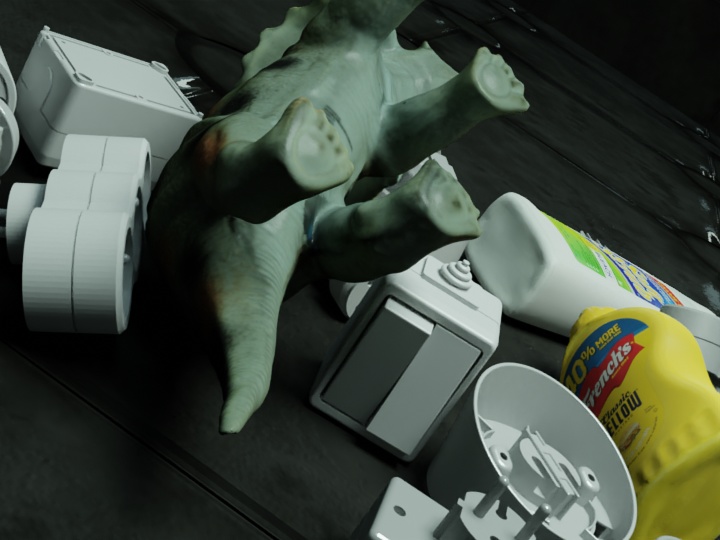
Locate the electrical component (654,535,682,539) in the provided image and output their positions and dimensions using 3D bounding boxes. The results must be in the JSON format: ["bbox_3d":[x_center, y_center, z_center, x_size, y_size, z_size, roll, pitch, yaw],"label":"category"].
[{"bbox_3d":[0.133,0.153,0.480,0.048,0.055,0.066,19,25,-31],"label":"electrical component"}]

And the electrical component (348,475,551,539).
[{"bbox_3d":[0.044,0.112,0.417,0.083,0.075,0.047,33,22,2],"label":"electrical component"}]

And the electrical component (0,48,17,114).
[{"bbox_3d":[-0.207,-0.098,0.551,0.055,0.055,0.047,19,21,-31],"label":"electrical component"}]

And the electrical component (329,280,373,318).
[{"bbox_3d":[0.000,0.000,0.638,0.045,0.045,0.055,15,28,-37],"label":"electrical component"}]

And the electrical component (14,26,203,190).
[{"bbox_3d":[-0.139,-0.084,0.602,0.096,0.061,0.061,11,30,-44],"label":"electrical component"}]

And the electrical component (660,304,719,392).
[{"bbox_3d":[0.264,0.081,0.797,0.138,0.073,0.052,24,-7,-34],"label":"electrical component"}]

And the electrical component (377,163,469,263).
[{"bbox_3d":[0.030,-0.042,0.747,0.108,0.060,0.108,28,22,-12],"label":"electrical component"}]

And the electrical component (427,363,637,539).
[{"bbox_3d":[0.083,0.100,0.511,0.099,0.064,0.099,28,22,-12],"label":"electrical component"}]

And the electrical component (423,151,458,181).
[{"bbox_3d":[0.046,-0.083,0.878,0.066,0.048,0.055,21,32,-26],"label":"electrical component"}]

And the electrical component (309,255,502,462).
[{"bbox_3d":[0.026,0.036,0.525,0.062,0.096,0.061,32,24,-3],"label":"electrical component"}]

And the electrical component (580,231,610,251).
[{"bbox_3d":[0.182,-0.004,0.889,0.040,0.046,0.040,32,19,-12],"label":"electrical component"}]

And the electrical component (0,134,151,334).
[{"bbox_3d":[-0.138,-0.020,0.486,0.074,0.052,0.138,2,27,-7],"label":"electrical component"}]

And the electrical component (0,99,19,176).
[{"bbox_3d":[-0.190,-0.058,0.498,0.066,0.048,0.055,25,26,0],"label":"electrical component"}]
